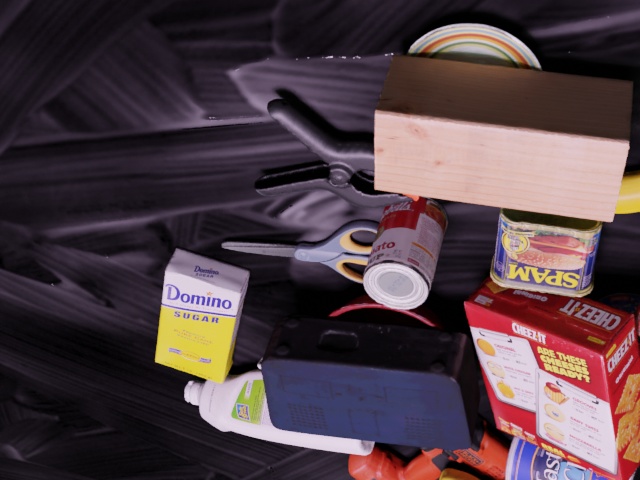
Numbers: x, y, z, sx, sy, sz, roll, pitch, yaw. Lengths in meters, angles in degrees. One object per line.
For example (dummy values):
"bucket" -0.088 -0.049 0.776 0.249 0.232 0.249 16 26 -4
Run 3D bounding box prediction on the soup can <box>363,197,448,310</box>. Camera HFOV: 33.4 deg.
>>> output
"soup can" 0.086 0.011 1.066 0.068 0.102 0.068 11 136 10

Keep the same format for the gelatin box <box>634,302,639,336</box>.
"gelatin box" 0.360 0.070 1.050 0.089 0.030 0.073 19 102 1

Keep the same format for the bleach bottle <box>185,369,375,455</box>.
"bleach bottle" -0.051 0.197 1.319 0.251 0.102 0.068 6 162 24

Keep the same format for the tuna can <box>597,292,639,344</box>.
"tuna can" 0.321 0.096 1.113 0.086 0.033 0.086 11 136 10

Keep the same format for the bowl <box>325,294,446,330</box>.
"bowl" 0.080 0.108 1.199 0.162 0.055 0.162 10 136 10

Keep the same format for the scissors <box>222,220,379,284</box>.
"scissors" -0.008 0.001 1.154 0.202 0.016 0.096 16 135 5

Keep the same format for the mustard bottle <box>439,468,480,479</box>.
"mustard bottle" 0.229 0.347 1.286 0.192 0.058 0.096 15 105 8

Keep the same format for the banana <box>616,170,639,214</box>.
"banana" 0.309 -0.063 0.956 0.198 0.037 0.069 -18 127 33

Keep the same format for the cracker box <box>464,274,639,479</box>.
"cracker box" 0.253 0.142 1.121 0.164 0.072 0.213 21 144 39

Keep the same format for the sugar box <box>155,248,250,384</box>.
"sugar box" -0.143 0.093 1.273 0.093 0.048 0.176 17 138 3

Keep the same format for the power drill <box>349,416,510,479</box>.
"power drill" 0.123 0.260 1.333 0.184 0.057 0.188 39 134 -19

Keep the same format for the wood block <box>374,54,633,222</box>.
"wood block" 0.156 -0.088 0.918 0.206 0.090 0.090 8 136 11

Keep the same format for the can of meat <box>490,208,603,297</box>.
"can of meat" 0.222 0.002 1.041 0.102 0.057 0.084 8 133 11

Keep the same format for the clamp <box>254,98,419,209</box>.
"clamp" 0.017 -0.080 1.047 0.171 0.039 0.120 8 141 7

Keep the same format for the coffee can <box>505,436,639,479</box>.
"coffee can" 0.296 0.265 1.216 0.140 0.102 0.103 12 139 32
